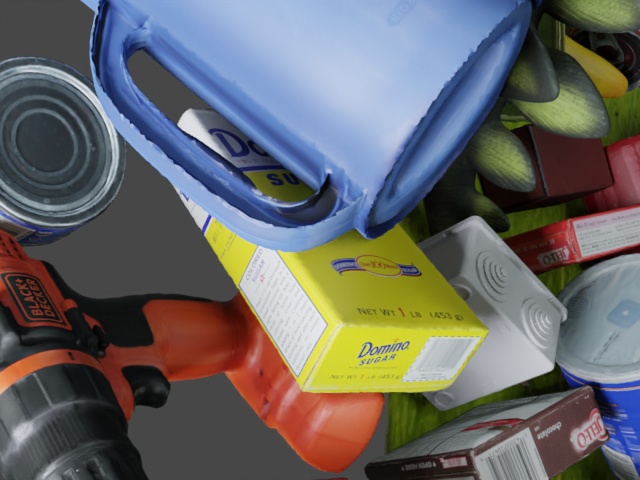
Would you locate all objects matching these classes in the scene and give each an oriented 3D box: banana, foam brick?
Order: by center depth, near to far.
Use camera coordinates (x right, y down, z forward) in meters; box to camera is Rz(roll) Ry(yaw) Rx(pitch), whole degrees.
[{"bbox_3d":[0.154,-0.051,0.734,0.078,0.053,0.051,-9,82,-42],"label":"foam brick"},{"bbox_3d":[0.148,-0.167,0.760,0.197,0.070,0.037,53,19,-22],"label":"banana"}]

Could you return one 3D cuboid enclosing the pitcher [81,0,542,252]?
[{"bbox_3d":[-0.035,-0.113,0.497,0.243,0.145,0.149,36,21,12],"label":"pitcher"}]

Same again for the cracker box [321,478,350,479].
[{"bbox_3d":[-0.056,0.219,0.463,0.163,0.072,0.214,6,71,-39],"label":"cracker box"}]

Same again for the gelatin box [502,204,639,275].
[{"bbox_3d":[0.166,0.003,0.713,0.089,0.073,0.030,-12,85,-41],"label":"gelatin box"}]

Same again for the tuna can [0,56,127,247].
[{"bbox_3d":[-0.135,-0.042,0.504,0.086,0.034,0.086,13,68,-36],"label":"tuna can"}]

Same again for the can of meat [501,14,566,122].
[{"bbox_3d":[0.132,-0.139,0.703,0.084,0.057,0.102,-71,157,-55],"label":"can of meat"}]

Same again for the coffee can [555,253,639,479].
[{"bbox_3d":[0.215,0.093,0.683,0.140,0.103,0.102,58,47,-33],"label":"coffee can"}]

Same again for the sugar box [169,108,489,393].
[{"bbox_3d":[-0.003,0.000,0.528,0.093,0.048,0.176,6,36,-39],"label":"sugar box"}]

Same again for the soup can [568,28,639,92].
[{"bbox_3d":[0.233,-0.173,0.828,0.068,0.069,0.102,40,54,-24],"label":"soup can"}]

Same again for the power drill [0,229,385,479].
[{"bbox_3d":[-0.062,0.064,0.461,0.187,0.057,0.185,11,28,-43],"label":"power drill"}]

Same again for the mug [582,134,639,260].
[{"bbox_3d":[0.236,-0.032,0.760,0.093,0.117,0.081,-14,79,-11],"label":"mug"}]

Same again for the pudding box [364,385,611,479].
[{"bbox_3d":[0.095,0.121,0.607,0.113,0.090,0.039,-15,85,-41],"label":"pudding box"}]
